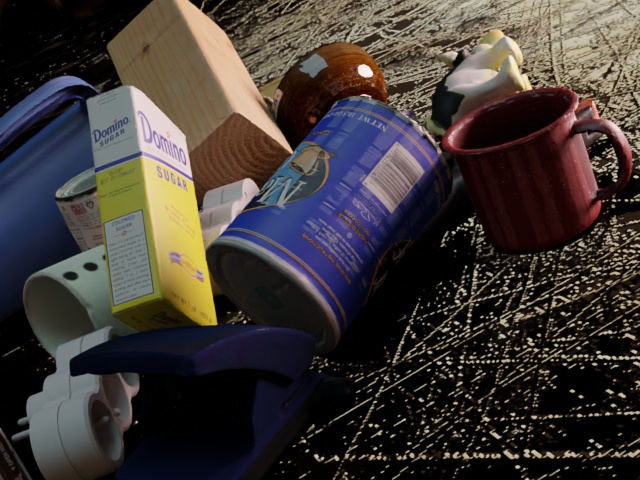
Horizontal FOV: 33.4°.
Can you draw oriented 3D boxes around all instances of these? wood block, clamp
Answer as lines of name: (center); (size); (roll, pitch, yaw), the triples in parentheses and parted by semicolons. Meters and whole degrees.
wood block: (-0.113, -0.129, 0.981); (0.091, 0.090, 0.206); (-40, 48, 13)
clamp: (0.112, -0.055, 0.822); (0.210, 0.036, 0.164); (-26, 22, 3)

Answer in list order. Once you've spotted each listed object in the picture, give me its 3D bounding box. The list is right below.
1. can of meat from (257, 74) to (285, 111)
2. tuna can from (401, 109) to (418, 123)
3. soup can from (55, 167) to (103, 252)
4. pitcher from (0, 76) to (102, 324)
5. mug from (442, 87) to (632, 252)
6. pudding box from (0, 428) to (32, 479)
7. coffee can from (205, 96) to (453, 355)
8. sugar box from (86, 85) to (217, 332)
can of meat: (-0.042, -0.124, 1.071); (0.102, 0.057, 0.084); (-29, -1, -13)
tuna can: (0.046, -0.085, 0.926); (0.086, 0.034, 0.086); (-19, 4, 1)
soup can: (-0.175, -0.009, 0.915); (0.068, 0.102, 0.068); (-21, 22, 8)
pitcher: (-0.263, -0.027, 0.973); (0.242, 0.149, 0.145); (-40, 3, -19)
mug: (0.148, -0.047, 0.707); (0.117, 0.081, 0.093); (-10, 26, 31)
pudding box: (-0.228, 0.125, 0.683); (0.039, 0.090, 0.114); (-33, 24, -23)
coffee can: (0.007, -0.011, 0.700); (0.103, 0.102, 0.140); (6, 49, 50)
sugar box: (-0.121, -0.017, 0.775); (0.048, 0.093, 0.176); (-17, 65, 14)
